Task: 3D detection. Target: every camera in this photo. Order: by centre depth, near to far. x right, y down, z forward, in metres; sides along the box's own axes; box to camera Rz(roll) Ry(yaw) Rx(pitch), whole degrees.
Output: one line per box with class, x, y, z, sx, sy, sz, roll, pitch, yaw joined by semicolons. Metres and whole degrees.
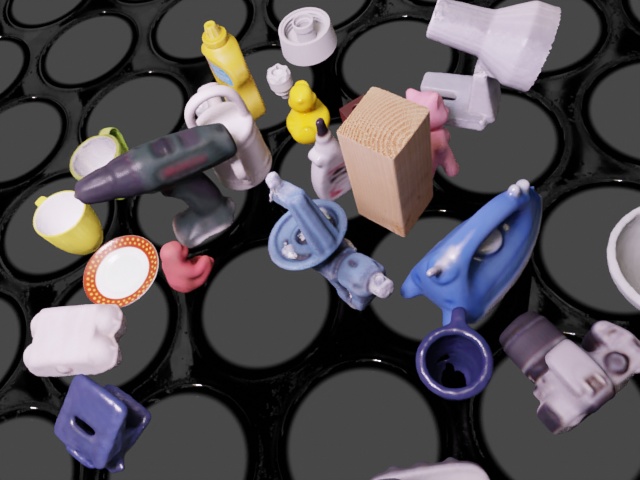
camera;0.301;0.141;0.699;0.143;0.101;0.136;-36;61;-7

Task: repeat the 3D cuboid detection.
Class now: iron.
iron;0.223;-0.006;0.771;0.118;0.142;0.258;38;76;27

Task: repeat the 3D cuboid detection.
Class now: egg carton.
egg carton;-0.367;0.152;0.861;0.150;0.069;0.107;-7;61;9

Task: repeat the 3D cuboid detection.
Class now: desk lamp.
desk lamp;0.240;-0.266;0.863;0.202;0.214;0.118;11;66;18

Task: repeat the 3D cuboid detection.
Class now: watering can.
watering can;-0.155;-0.176;0.916;0.101;0.194;0.172;-42;62;-11

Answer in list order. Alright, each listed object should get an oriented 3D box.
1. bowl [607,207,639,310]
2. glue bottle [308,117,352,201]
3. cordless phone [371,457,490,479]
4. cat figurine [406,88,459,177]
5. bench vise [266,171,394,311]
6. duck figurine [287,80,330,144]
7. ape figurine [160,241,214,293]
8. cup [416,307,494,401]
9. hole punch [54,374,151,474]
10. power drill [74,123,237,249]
bowl;0.451;0.038;0.735;0.167;0.075;0.167;-5;62;10
glue bottle;0.015;-0.125;0.862;0.078;0.173;0.037;-40;61;-9
cordless phone;0.116;0.283;0.617;0.147;0.185;0.094;-15;60;5
cat figurine;0.172;-0.174;0.885;0.067;0.118;0.127;-13;60;6
bench vise;0.012;-0.007;0.774;0.206;0.220;0.121;16;67;20
duck figurine;-0.026;-0.223;0.974;0.077;0.086;0.104;-9;61;8
ape figurine;-0.212;0.034;0.876;0.077;0.092;0.076;27;71;24
cup;0.171;0.152;0.726;0.091;0.095;0.118;4;63;15
hole punch;-0.305;0.252;0.782;0.108;0.091;0.101;25;71;23
power drill;-0.219;-0.075;0.868;0.229;0.209;0.075;-32;60;-5
